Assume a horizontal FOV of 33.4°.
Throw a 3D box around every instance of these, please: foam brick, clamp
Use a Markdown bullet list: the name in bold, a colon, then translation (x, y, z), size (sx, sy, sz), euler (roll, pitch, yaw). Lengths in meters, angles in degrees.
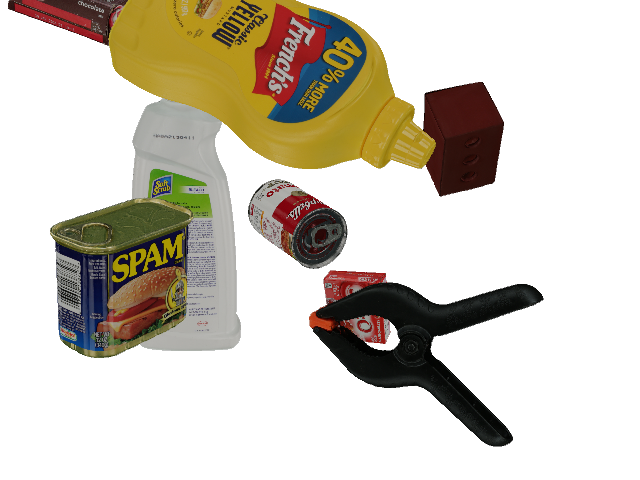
- **foam brick**: translation (0.118, -0.085, 0.895), size (0.053, 0.051, 0.078), euler (-14, -35, -7)
- **clamp**: translation (0.075, 0.086, 0.791), size (0.172, 0.120, 0.039), euler (4, 0, 19)

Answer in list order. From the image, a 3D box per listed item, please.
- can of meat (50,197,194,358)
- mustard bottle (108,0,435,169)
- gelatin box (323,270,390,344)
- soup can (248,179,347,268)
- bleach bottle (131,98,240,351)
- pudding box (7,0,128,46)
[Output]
- **can of meat**: translation (-0.138, 0.025, 0.750), size (0.058, 0.084, 0.101), euler (19, 26, 32)
- **mustard bottle**: translation (-0.020, -0.095, 0.618), size (0.192, 0.096, 0.058), euler (31, -25, 10)
- **gelatin box**: translation (0.046, 0.082, 1.318), size (0.073, 0.089, 0.030), euler (4, 29, 19)
- **soup can**: translation (-0.026, -0.019, 1.154), size (0.068, 0.068, 0.102), euler (0, 21, -33)
- **bleach bottle**: translation (-0.118, -0.025, 0.958), size (0.102, 0.251, 0.068), euler (0, 23, -10)
- **pudding box**: translation (-0.171, -0.197, 0.820), size (0.090, 0.039, 0.113), euler (22, 35, 11)
